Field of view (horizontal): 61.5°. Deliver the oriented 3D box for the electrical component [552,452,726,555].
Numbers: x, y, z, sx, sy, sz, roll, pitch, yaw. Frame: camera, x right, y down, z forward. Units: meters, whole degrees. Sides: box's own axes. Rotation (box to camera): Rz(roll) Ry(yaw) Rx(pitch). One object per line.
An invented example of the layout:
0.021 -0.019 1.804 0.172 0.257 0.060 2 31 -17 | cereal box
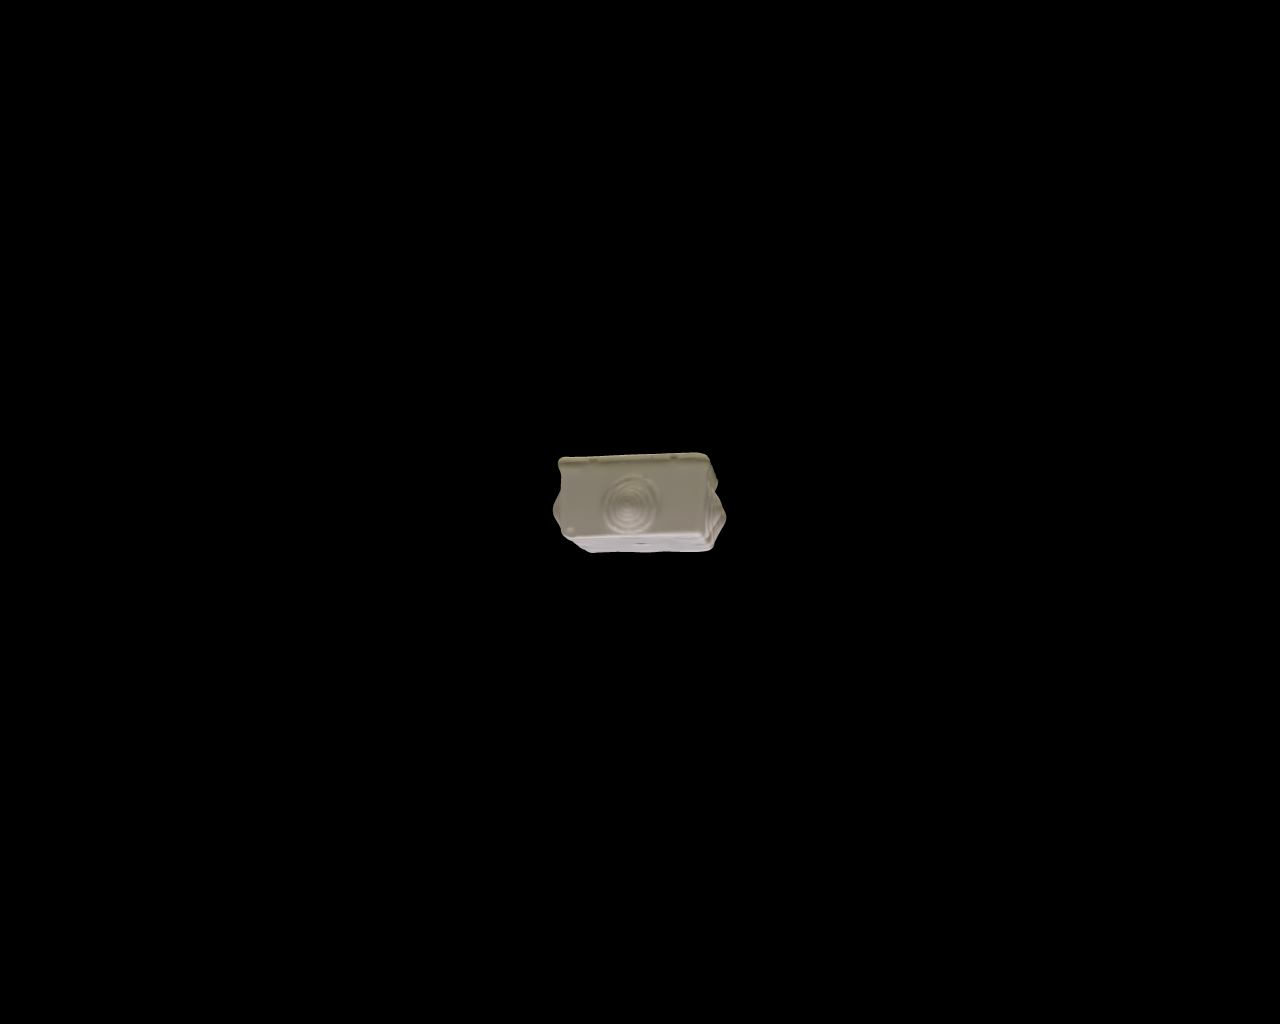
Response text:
0.001 -0.003 0.650 0.100 0.048 0.099 -1 -9 7 | electrical component
